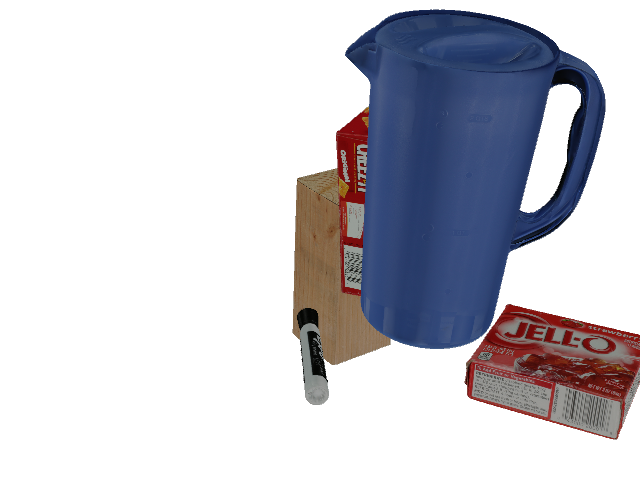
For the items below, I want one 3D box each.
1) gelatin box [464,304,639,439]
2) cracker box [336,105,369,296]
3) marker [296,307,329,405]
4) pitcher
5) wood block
[{"bbox_3d":[0.137,0.072,0.614,0.089,0.030,0.073,14,29,24],"label":"gelatin box"},{"bbox_3d":[0.088,-0.061,1.045,0.072,0.164,0.213,9,27,23],"label":"cracker box"},{"bbox_3d":[-0.007,0.092,0.885,0.020,0.020,0.121,0,29,-5],"label":"marker"},{"bbox_3d":[0.105,-0.042,0.806,0.144,0.243,0.149,-20,37,-36],"label":"pitcher"},{"bbox_3d":[0.028,0.028,1.249,0.090,0.206,0.090,-16,32,-32],"label":"wood block"}]
